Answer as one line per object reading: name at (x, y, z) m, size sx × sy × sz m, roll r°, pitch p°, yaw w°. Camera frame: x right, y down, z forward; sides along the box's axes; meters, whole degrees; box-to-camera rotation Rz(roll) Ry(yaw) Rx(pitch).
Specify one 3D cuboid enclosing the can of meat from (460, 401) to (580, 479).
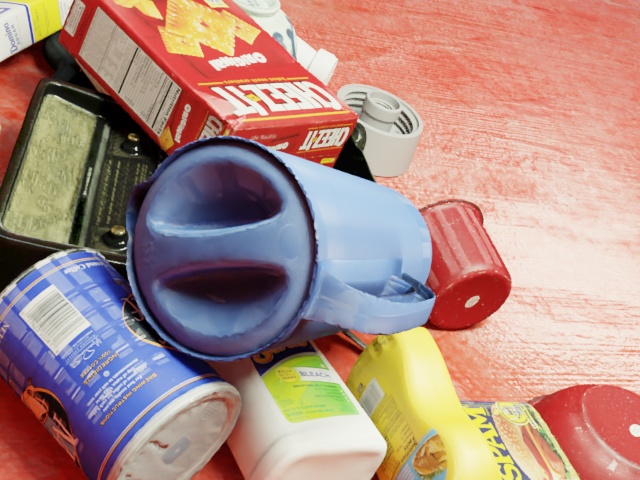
can of meat at (0.131, 0.165, 0.784) m, size 0.083 × 0.058 × 0.102 m, roll 7°, pitch 38°, yaw -30°

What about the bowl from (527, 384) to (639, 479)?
bowl at (0.237, 0.167, 0.850) m, size 0.162 × 0.055 × 0.162 m, roll 17°, pitch 35°, yaw -12°

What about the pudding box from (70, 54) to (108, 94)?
pudding box at (-0.165, -0.152, 0.992) m, size 0.089 × 0.039 × 0.113 m, roll -14°, pitch 56°, yaw -48°

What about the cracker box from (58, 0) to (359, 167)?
cracker box at (-0.095, -0.142, 0.923) m, size 0.214 × 0.072 × 0.163 m, roll 44°, pitch 34°, yaw 24°

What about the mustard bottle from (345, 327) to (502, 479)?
mustard bottle at (0.077, 0.155, 0.725) m, size 0.058 × 0.096 × 0.192 m, roll 6°, pitch 38°, yaw -29°

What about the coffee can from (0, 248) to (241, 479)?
coffee can at (-0.134, 0.087, 0.678) m, size 0.140 × 0.103 × 0.102 m, roll 41°, pitch 37°, yaw 24°

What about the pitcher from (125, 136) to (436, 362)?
pitcher at (-0.003, 0.012, 0.724) m, size 0.242 × 0.145 × 0.149 m, roll 3°, pitch 64°, yaw -64°

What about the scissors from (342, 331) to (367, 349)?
scissors at (-0.023, 0.035, 0.856) m, size 0.202 × 0.096 × 0.016 m, roll 36°, pitch 80°, yaw 18°

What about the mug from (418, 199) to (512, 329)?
mug at (0.106, 0.026, 0.938) m, size 0.117 × 0.093 × 0.081 m, roll -7°, pitch 48°, yaw -20°

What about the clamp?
clamp at (-0.214, -0.159, 1.030) m, size 0.120 × 0.039 × 0.171 m, roll 20°, pitch 34°, yaw -29°

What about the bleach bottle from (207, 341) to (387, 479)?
bleach bottle at (-0.055, 0.079, 0.777) m, size 0.102 × 0.068 × 0.251 m, roll 3°, pitch 37°, yaw -40°

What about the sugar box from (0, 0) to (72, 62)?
sugar box at (-0.296, -0.219, 1.015) m, size 0.093 × 0.048 × 0.176 m, roll 12°, pitch 32°, yaw 22°
